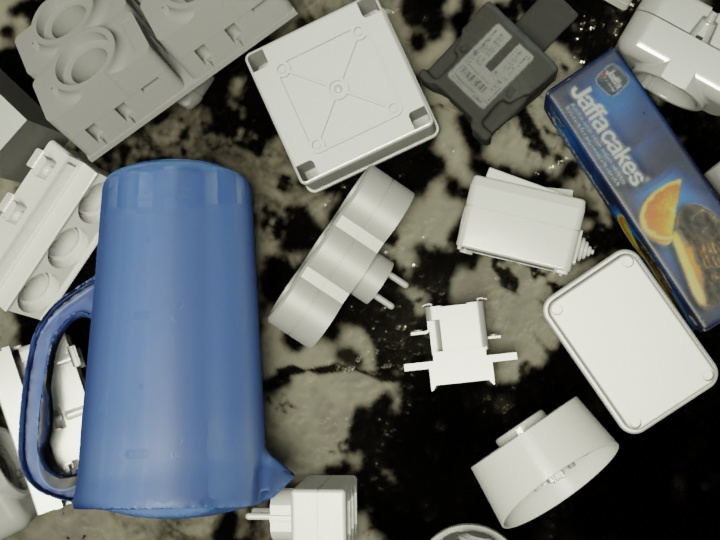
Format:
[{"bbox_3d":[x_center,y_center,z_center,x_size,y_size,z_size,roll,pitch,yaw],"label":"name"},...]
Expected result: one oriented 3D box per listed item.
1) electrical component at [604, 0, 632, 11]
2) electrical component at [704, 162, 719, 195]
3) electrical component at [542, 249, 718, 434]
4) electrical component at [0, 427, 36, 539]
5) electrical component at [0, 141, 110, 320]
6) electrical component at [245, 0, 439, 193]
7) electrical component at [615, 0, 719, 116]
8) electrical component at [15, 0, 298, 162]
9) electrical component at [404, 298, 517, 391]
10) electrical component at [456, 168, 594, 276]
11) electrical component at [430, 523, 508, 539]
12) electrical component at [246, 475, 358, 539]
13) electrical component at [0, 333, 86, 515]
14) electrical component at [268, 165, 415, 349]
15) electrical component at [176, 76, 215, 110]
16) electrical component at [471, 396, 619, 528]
[{"bbox_3d":[0.176,-0.228,0.761,0.066,0.077,0.047,31,92,7],"label":"electrical component"},{"bbox_3d":[0.299,-0.062,0.758,0.079,0.044,0.077,-38,85,4],"label":"electrical component"},{"bbox_3d":[0.189,0.050,0.763,0.078,0.057,0.113,-35,85,5],"label":"electrical component"},{"bbox_3d":[-0.287,0.157,0.814,0.059,0.053,0.095,-27,100,6],"label":"electrical component"},{"bbox_3d":[-0.237,-0.031,0.814,0.063,0.079,0.121,36,93,29],"label":"electrical component"},{"bbox_3d":[-0.013,-0.128,0.793,0.109,0.056,0.108,-25,86,6],"label":"electrical component"},{"bbox_3d":[0.233,-0.152,0.764,0.095,0.054,0.059,31,92,7],"label":"electrical component"},{"bbox_3d":[-0.155,-0.181,0.787,0.186,0.060,0.105,-35,55,5],"label":"electrical component"},{"bbox_3d":[0.073,0.054,0.785,0.081,0.042,0.063,-6,86,7],"label":"electrical component"},{"bbox_3d":[0.122,-0.033,0.771,0.096,0.062,0.061,14,90,7],"label":"electrical component"},{"bbox_3d":[0.079,0.227,0.775,0.080,0.051,0.080,0,88,7],"label":"electrical component"},{"bbox_3d":[-0.044,0.178,0.784,0.077,0.066,0.047,-1,88,7],"label":"electrical component"},{"bbox_3d":[-0.228,0.113,0.806,0.063,0.079,0.121,-19,86,-11],"label":"electrical component"},{"bbox_3d":[0.000,0.000,0.790,0.074,0.052,0.138,34,93,-6],"label":"electrical component"},{"bbox_3d":[-0.125,-0.155,0.819,0.035,0.035,0.061,34,90,7],"label":"electrical component"},{"bbox_3d":[0.129,0.135,0.751,0.099,0.099,0.064,-35,79,5],"label":"electrical component"}]
